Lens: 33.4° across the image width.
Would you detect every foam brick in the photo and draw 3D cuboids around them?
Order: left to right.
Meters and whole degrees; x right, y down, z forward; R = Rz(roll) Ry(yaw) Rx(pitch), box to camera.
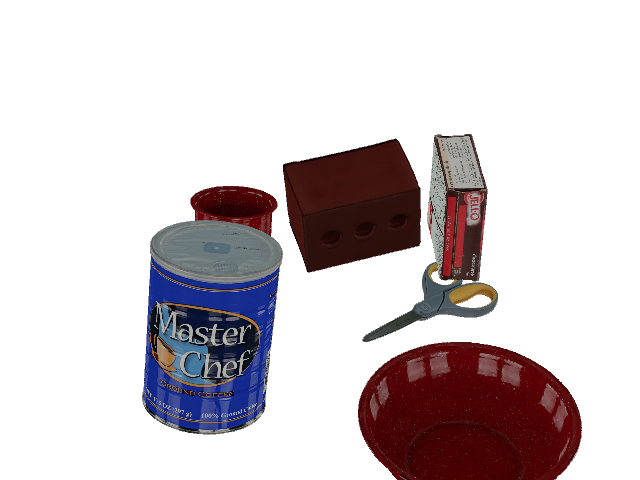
[{"bbox_3d":[0.020,-0.022,0.676,0.078,0.053,0.051,-14,45,-9],"label":"foam brick"}]

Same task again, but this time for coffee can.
[{"bbox_3d":[-0.088,0.068,0.853,0.103,0.140,0.103,6,24,-3],"label":"coffee can"}]

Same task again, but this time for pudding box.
[{"bbox_3d":[0.119,-0.031,0.933,0.039,0.090,0.113,0,30,-2],"label":"pudding box"}]

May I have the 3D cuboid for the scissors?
[{"bbox_3d":[0.106,0.064,1.168,0.201,0.016,0.096,-7,41,-32],"label":"scissors"}]

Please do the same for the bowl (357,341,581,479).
[{"bbox_3d":[0.108,0.146,0.791,0.162,0.055,0.162,-1,36,0],"label":"bowl"}]

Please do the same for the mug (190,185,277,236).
[{"bbox_3d":[-0.092,-0.010,1.161,0.093,0.081,0.117,7,24,7],"label":"mug"}]
